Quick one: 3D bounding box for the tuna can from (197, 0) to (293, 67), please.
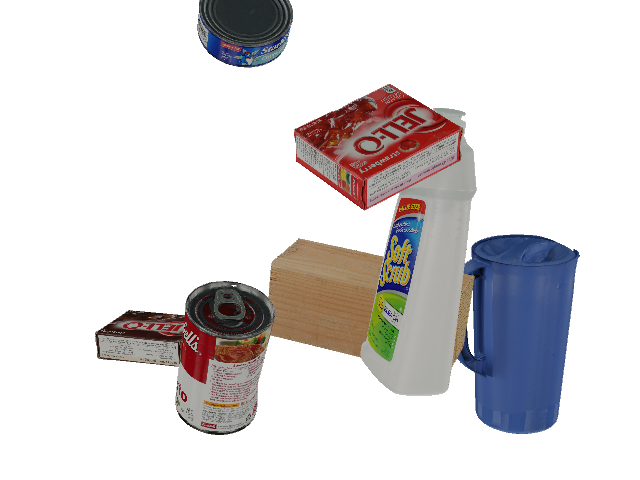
[{"bbox_3d":[-0.070,-0.200,0.976,0.086,0.086,0.034,0,-32,-11],"label":"tuna can"}]

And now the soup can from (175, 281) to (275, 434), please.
[{"bbox_3d":[-0.075,0.092,0.830,0.068,0.102,0.068,8,34,-5],"label":"soup can"}]

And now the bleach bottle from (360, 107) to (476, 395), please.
[{"bbox_3d":[0.093,0.006,0.953,0.068,0.251,0.103,1,18,-18],"label":"bleach bottle"}]

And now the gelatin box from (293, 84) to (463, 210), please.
[{"bbox_3d":[0.039,-0.065,0.711,0.089,0.030,0.073,-28,47,-27],"label":"gelatin box"}]

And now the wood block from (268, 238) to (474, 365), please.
[{"bbox_3d":[0.053,0.072,1.173,0.206,0.091,0.090,12,22,17],"label":"wood block"}]

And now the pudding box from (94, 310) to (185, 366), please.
[{"bbox_3d":[-0.204,0.118,1.300,0.114,0.039,0.090,2,14,17],"label":"pudding box"}]

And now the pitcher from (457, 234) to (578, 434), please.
[{"bbox_3d":[0.248,0.122,1.372,0.149,0.243,0.144,5,17,17],"label":"pitcher"}]
